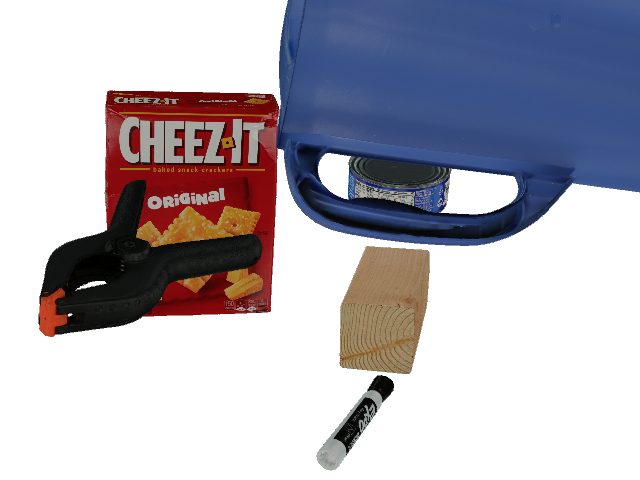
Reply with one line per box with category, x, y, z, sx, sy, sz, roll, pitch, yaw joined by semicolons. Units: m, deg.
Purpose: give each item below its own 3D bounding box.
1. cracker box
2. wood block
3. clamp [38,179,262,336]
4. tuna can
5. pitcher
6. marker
cracker box;-0.126;-0.033;1.041;0.164;0.214;0.072;0;21;-10
wood block;0.086;0.085;1.379;0.091;0.090;0.206;4;20;9
clamp;-0.136;0.009;0.736;0.120;0.039;0.171;27;34;31
tuna can;0.066;-0.049;0.894;0.086;0.034;0.086;2;28;-1
pitcher;0.097;-0.085;0.581;0.242;0.149;0.145;10;36;-4
marker;0.030;0.141;0.846;0.020;0.020;0.121;0;22;27
